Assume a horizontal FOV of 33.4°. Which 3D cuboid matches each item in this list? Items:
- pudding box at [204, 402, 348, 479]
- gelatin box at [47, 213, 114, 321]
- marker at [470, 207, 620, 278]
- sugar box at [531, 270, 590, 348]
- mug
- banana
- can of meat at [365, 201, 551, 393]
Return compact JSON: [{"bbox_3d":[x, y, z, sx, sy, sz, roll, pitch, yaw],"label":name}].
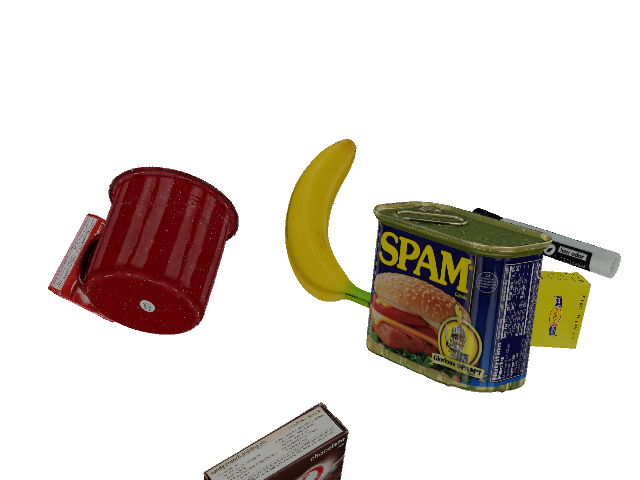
[{"bbox_3d":[-0.035,0.185,0.815,0.113,0.090,0.039,-29,56,-28],"label":"pudding box"},{"bbox_3d":[-0.223,0.028,1.086,0.073,0.089,0.030,33,-11,-38],"label":"gelatin box"},{"bbox_3d":[0.160,0.000,0.784,0.121,0.020,0.020,21,12,34],"label":"marker"},{"bbox_3d":[0.241,0.083,1.332,0.176,0.093,0.048,3,19,-15],"label":"sugar box"},{"bbox_3d":[-0.120,0.012,0.726,0.117,0.081,0.093,-7,-38,28],"label":"mug"},{"bbox_3d":[0.003,-0.015,0.928,0.069,0.198,0.037,3,-41,-9],"label":"banana"},{"bbox_3d":[0.073,0.030,0.596,0.057,0.084,0.102,-7,18,-40],"label":"can of meat"}]
